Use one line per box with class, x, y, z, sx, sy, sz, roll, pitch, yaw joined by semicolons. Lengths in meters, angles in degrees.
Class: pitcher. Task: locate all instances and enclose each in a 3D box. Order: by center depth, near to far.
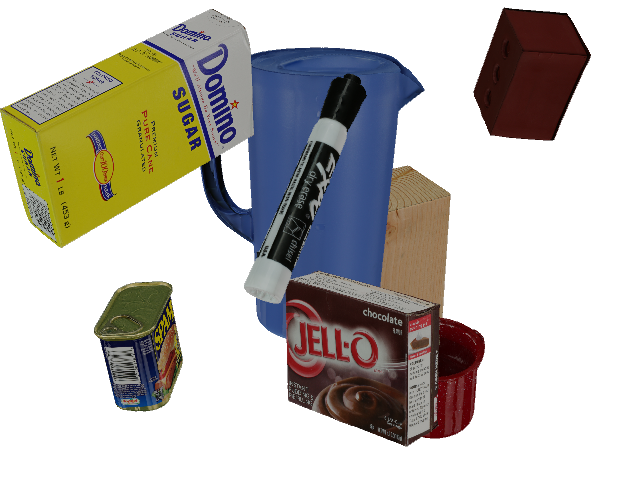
pitcher;-0.011;-0.041;0.915;0.144;0.243;0.149;-14;25;-38

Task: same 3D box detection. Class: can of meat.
can of meat;-0.166;0.099;1.000;0.057;0.084;0.102;-3;25;8

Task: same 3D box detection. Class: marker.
marker;-0.005;-0.028;0.512;0.020;0.121;0.020;20;-18;7

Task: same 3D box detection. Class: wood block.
wood block;0.081;0.033;1.203;0.090;0.206;0.090;-14;32;-24

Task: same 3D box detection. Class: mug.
mug;0.115;0.128;1.020;0.093;0.081;0.117;27;43;37

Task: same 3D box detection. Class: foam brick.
foam brick;0.148;-0.117;0.757;0.051;0.053;0.078;1;-45;-14

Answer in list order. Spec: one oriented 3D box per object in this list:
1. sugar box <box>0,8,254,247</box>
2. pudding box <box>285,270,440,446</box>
sugar box;-0.120;-0.078;0.711;0.176;0.093;0.048;-33;50;-32
pudding box;0.026;0.075;0.711;0.114;0.090;0.039;12;21;41
